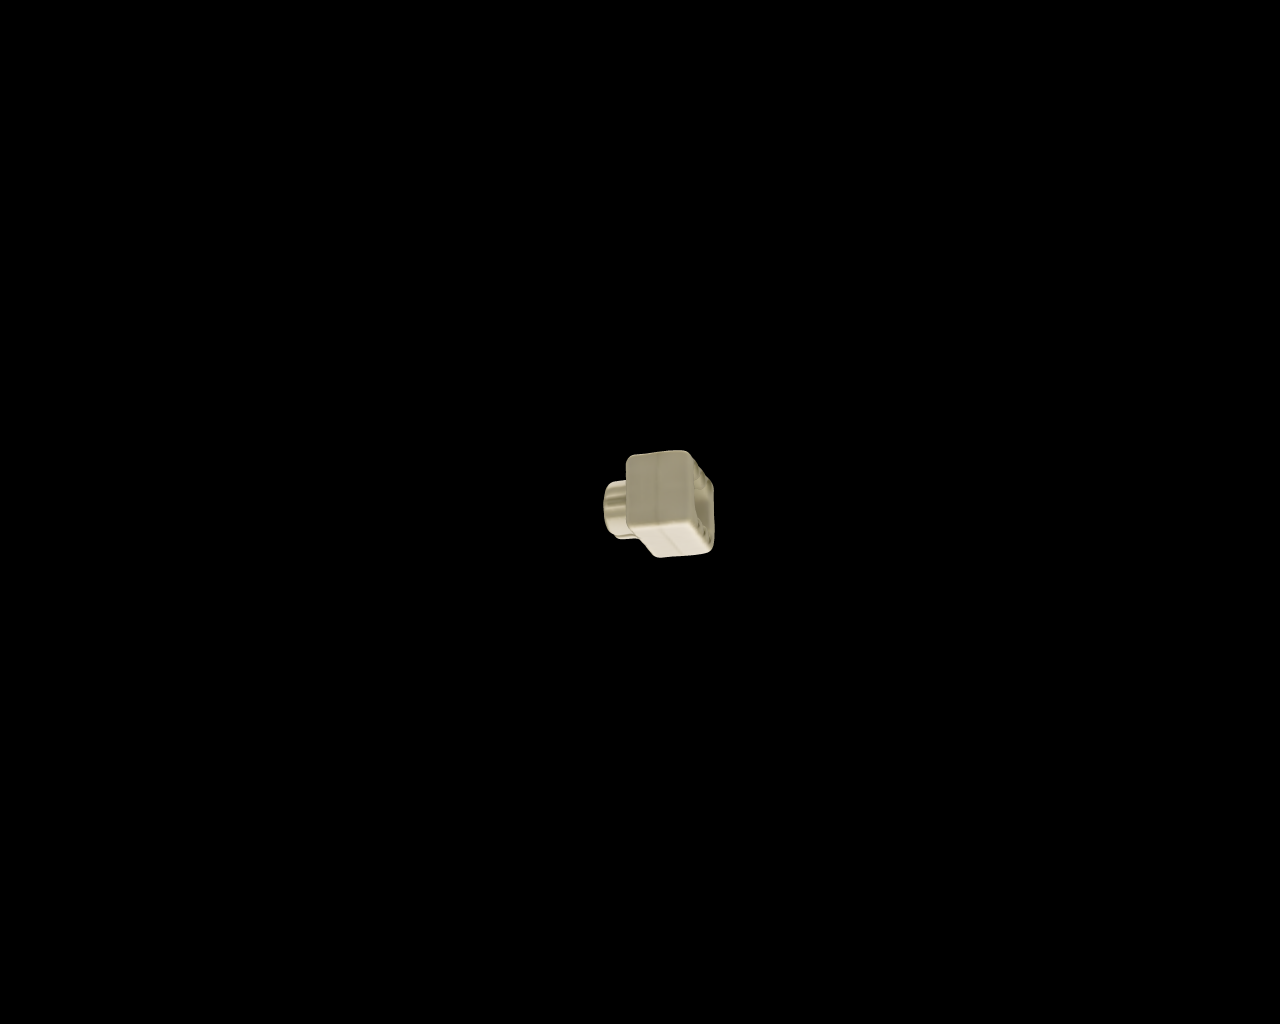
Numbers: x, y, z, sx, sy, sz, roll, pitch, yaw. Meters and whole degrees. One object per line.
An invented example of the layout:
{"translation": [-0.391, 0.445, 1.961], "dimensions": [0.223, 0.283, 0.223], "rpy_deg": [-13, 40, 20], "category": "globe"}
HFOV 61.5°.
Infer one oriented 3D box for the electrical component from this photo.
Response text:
{"translation": [0.001, -0.003, 0.650], "dimensions": [0.077, 0.047, 0.065], "rpy_deg": [-5, -19, 15], "category": "electrical component"}
